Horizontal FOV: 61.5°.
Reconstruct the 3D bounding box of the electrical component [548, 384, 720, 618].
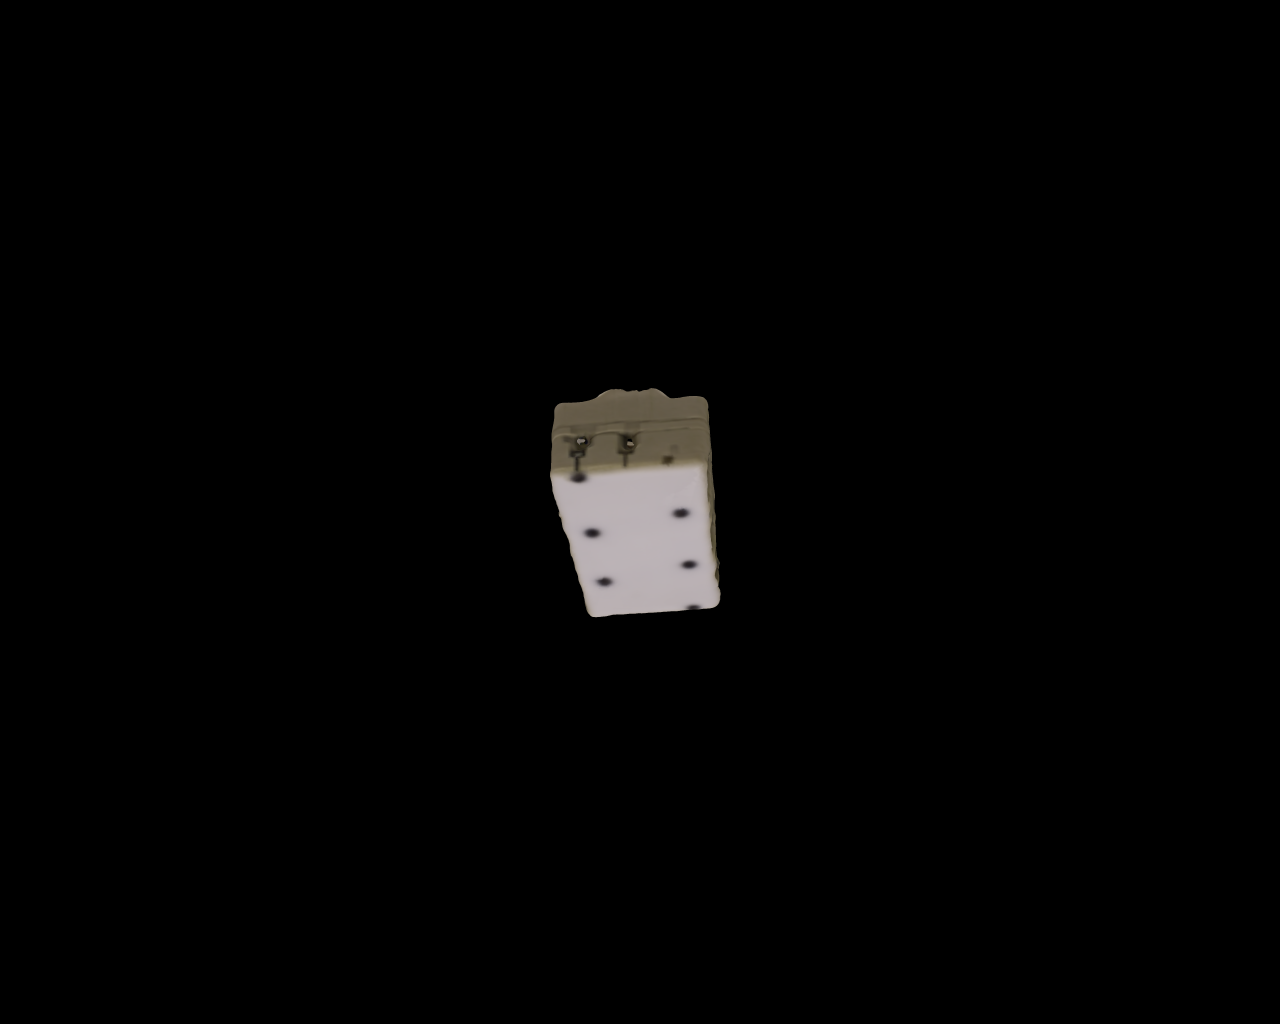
[{"bbox_3d":[0.001,-0.003,0.650,0.089,0.062,0.150,-3,-37,4],"label":"electrical component"}]
